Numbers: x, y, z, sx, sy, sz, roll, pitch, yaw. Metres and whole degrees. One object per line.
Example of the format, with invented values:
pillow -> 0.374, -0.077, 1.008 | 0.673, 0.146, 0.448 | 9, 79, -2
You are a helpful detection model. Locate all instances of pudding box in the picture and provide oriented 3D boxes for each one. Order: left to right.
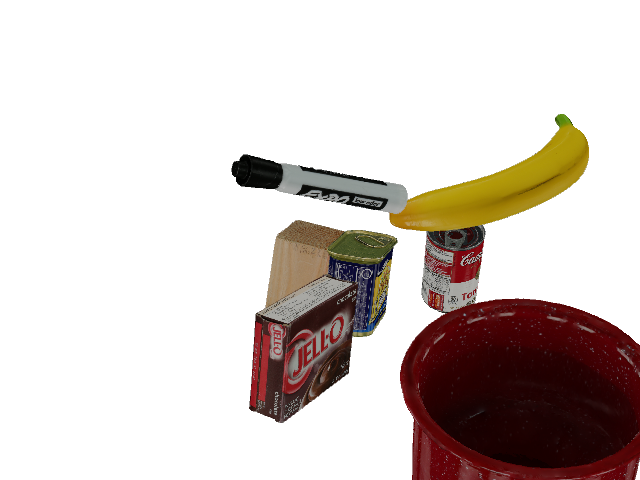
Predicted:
pudding box -> -0.013, 0.087, 0.894 | 0.039, 0.090, 0.113 | 17, 25, 25

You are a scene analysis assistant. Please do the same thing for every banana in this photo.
banana -> 0.148, -0.046, 0.844 | 0.197, 0.037, 0.070 | -27, 27, -25

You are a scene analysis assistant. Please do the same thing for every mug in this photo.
mug -> 0.088, 0.083, 0.399 | 0.117, 0.081, 0.093 | 5, 36, 9

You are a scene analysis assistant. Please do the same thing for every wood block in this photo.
wood block -> -0.020, 0.089, 1.431 | 0.090, 0.206, 0.090 | 14, 20, 14

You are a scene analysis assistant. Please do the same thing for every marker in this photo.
marker -> 0.001, -0.034, 0.642 | 0.120, 0.020, 0.020 | 9, -5, -34

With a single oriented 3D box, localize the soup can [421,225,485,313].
soup can -> 0.155, 0.028, 1.260 | 0.068, 0.102, 0.068 | 0, 38, -1

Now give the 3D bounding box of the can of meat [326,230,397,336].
can of meat -> 0.039, 0.043, 1.087 | 0.057, 0.084, 0.102 | 9, 16, 14
